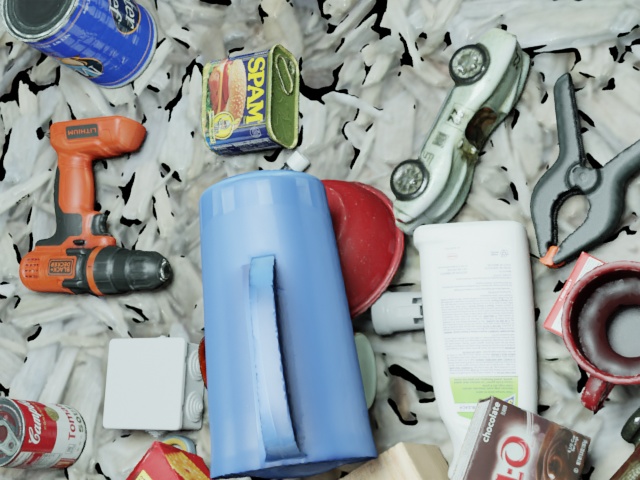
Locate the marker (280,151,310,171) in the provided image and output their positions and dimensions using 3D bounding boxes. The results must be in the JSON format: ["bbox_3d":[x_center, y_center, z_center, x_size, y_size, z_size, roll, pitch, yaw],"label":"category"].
[{"bbox_3d":[-0.058,-0.040,1.064,0.121,0.020,0.020,-46,63,9],"label":"marker"}]

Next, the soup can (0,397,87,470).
[{"bbox_3d":[-0.292,0.196,1.073,0.069,0.102,0.068,-6,75,24],"label":"soup can"}]

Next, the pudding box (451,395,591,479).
[{"bbox_3d":[0.151,0.191,0.836,0.090,0.039,0.113,24,71,-8],"label":"pudding box"}]

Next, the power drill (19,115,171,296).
[{"bbox_3d":[-0.231,-0.034,1.124,0.185,0.057,0.187,-1,77,26],"label":"power drill"}]

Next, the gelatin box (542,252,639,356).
[{"bbox_3d":[0.243,0.062,0.891,0.089,0.030,0.073,28,90,25],"label":"gelatin box"}]

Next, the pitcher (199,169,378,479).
[{"bbox_3d":[-0.035,0.068,0.859,0.149,0.144,0.243,-23,70,47],"label":"pitcher"}]

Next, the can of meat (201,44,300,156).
[{"bbox_3d":[-0.071,-0.138,1.074,0.084,0.057,0.102,-6,75,27],"label":"can of meat"}]

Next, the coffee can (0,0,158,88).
[{"bbox_3d":[-0.254,-0.233,1.135,0.103,0.140,0.103,-6,75,24],"label":"coffee can"}]

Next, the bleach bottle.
[{"bbox_3d":[0.134,0.113,0.912,0.103,0.068,0.251,-3,78,17],"label":"bleach bottle"}]

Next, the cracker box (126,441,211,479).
[{"bbox_3d":[-0.132,0.307,0.932,0.164,0.072,0.214,-53,41,7],"label":"cracker box"}]

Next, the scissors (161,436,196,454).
[{"bbox_3d":[-0.188,0.258,1.058,0.202,0.016,0.096,-21,68,20],"label":"scissors"}]

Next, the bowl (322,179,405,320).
[{"bbox_3d":[-0.006,0.001,0.986,0.162,0.055,0.162,-15,54,22],"label":"bowl"}]

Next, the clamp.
[{"bbox_3d":[0.240,-0.053,0.915,0.120,0.039,0.171,15,90,33],"label":"clamp"}]

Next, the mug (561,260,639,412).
[{"bbox_3d":[0.235,0.079,0.826,0.093,0.081,0.117,23,88,25],"label":"mug"}]

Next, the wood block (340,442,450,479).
[{"bbox_3d":[0.095,0.279,0.876,0.090,0.090,0.206,-35,66,15],"label":"wood block"}]
